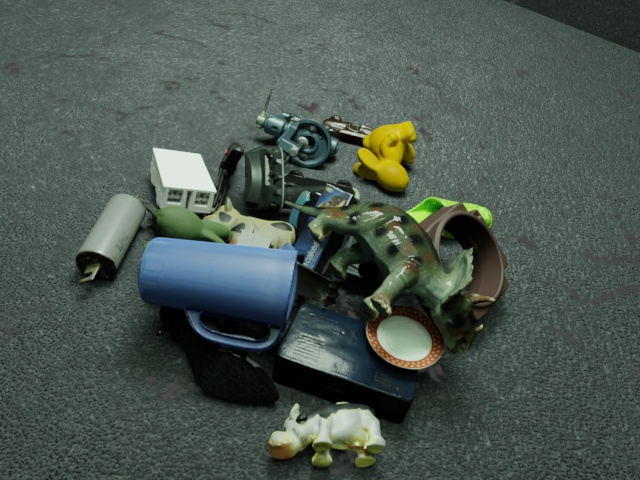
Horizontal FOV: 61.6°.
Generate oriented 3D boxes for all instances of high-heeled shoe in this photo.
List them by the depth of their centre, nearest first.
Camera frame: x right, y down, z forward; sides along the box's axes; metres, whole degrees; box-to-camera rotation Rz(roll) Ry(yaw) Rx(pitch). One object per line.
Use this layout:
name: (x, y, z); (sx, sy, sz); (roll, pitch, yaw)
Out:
high-heeled shoe: (-0.167, 0.179, 0.902); (0.249, 0.086, 0.145); (33, 13, 0)

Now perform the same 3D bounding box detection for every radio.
radio: (0.048, 0.200, 0.898); (0.230, 0.073, 0.131); (18, 42, 6)

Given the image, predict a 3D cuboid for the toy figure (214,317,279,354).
toy figure: (-0.134, 0.140, 0.939); (0.155, 0.057, 0.064); (32, 77, 20)

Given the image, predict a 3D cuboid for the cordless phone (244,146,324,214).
cordless phone: (-0.071, -0.131, 1.161); (0.184, 0.089, 0.146); (-1, 87, -1)

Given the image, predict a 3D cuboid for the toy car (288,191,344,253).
toy car: (0.024, -0.034, 1.121); (0.162, 0.109, 0.103); (24, 9, 16)

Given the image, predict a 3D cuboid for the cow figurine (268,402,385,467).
cow figurine: (0.006, 0.281, 0.804); (0.167, 0.068, 0.098); (6, 37, -10)

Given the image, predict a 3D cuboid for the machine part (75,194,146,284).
machine part: (-0.397, -0.010, 1.030); (0.079, 0.079, 0.243); (9, 42, -1)

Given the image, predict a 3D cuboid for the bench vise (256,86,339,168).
bench vise: (-0.065, -0.250, 1.308); (0.223, 0.128, 0.241); (31, 24, -5)

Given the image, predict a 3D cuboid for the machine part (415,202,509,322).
machine part: (0.260, 0.045, 1.024); (0.201, 0.087, 0.201); (-34, 94, -37)

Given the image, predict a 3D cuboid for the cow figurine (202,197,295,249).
cow figurine: (-0.146, -0.016, 1.082); (0.195, 0.085, 0.127); (8, 48, 1)

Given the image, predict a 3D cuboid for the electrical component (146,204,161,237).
electrical component: (-0.316, -0.029, 1.077); (0.021, 0.063, 0.094); (-30, 57, -36)

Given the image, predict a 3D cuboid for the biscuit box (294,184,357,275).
biscuit box: (-0.002, -0.003, 1.030); (0.059, 0.062, 0.202); (26, 86, 16)

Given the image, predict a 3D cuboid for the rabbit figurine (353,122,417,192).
rabbit figurine: (0.168, -0.196, 1.321); (0.162, 0.121, 0.173); (0, 62, -8)

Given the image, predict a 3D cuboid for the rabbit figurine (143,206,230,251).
rabbit figurine: (-0.241, 0.015, 0.965); (0.159, 0.170, 0.121); (-1, 44, -11)

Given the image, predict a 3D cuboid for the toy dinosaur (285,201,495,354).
toy dinosaur: (0.115, 0.012, 0.903); (0.192, 0.131, 0.405); (-31, 62, -14)

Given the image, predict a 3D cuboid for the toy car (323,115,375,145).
toy car: (0.102, -0.288, 1.448); (0.202, 0.053, 0.089); (14, 39, 6)

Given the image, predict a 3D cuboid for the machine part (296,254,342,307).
machine part: (-0.027, 0.072, 0.965); (0.139, 0.039, 0.084); (26, 81, 27)

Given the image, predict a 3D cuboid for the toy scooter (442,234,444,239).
toy scooter: (0.181, 0.003, 1.120); (0.184, 0.075, 0.135); (39, 64, 20)

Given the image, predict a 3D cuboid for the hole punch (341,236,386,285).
hole punch: (0.102, 0.026, 1.034); (0.115, 0.142, 0.092); (22, -10, -38)

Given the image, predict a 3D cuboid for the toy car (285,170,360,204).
toy car: (-0.006, -0.111, 1.233); (0.202, 0.056, 0.073); (12, 36, 0)
